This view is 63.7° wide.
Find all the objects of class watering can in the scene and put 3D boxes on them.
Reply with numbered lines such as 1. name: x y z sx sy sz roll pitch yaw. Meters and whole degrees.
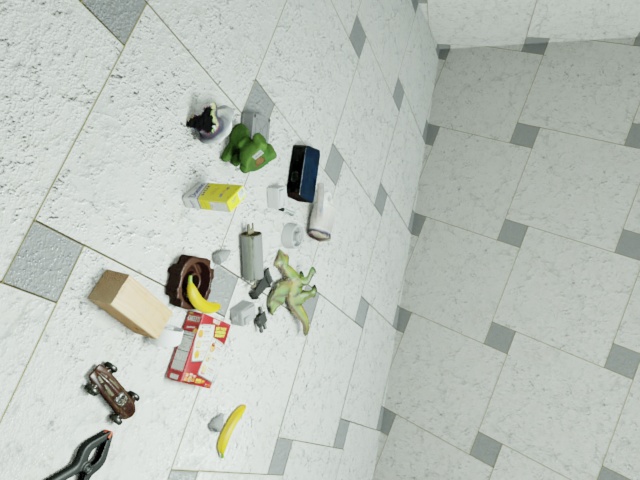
1. watering can: 0.007 -0.113 2.247 0.344 0.104 0.227 53 47 -74

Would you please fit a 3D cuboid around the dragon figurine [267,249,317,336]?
1. dragon figurine: -0.130 0.236 2.123 0.244 0.122 0.407 -11 104 -43

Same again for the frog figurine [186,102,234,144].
1. frog figurine: -0.317 -0.359 1.607 0.136 0.123 0.160 -54 167 14
